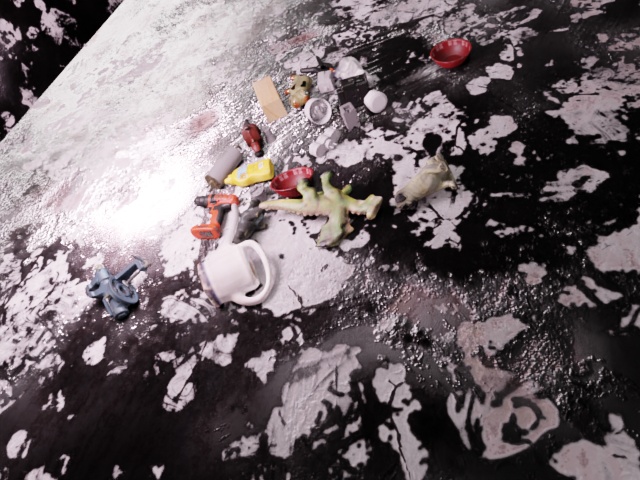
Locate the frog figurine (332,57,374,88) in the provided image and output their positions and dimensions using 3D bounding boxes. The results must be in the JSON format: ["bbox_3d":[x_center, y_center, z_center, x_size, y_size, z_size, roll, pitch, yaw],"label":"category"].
[{"bbox_3d":[0.150,-0.686,2.112,0.160,0.135,0.124,15,76,33],"label":"frog figurine"}]

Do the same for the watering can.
[{"bbox_3d":[-0.286,0.064,1.637,0.225,0.102,0.353,-26,66,-3],"label":"watering can"}]

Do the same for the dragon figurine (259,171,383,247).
[{"bbox_3d":[0.005,-0.085,1.680,0.409,0.120,0.248,-18,55,8],"label":"dragon figurine"}]
